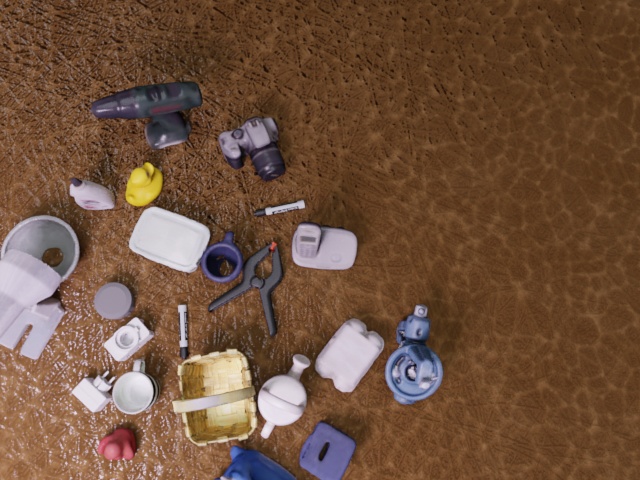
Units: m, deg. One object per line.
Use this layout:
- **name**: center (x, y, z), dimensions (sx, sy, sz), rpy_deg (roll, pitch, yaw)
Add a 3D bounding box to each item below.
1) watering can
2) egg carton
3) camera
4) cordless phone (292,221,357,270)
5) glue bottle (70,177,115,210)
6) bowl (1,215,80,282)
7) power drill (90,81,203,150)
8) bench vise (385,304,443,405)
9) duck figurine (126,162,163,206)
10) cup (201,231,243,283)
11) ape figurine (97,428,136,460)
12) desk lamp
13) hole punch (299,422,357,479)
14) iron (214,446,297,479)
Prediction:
- **watering can**: center (-0.076, 0.321, 1.179), dimensions (0.101, 0.194, 0.173), rpy_deg (5, 77, -1)
- **egg carton**: center (0.064, 0.253, 1.264), dimensions (0.107, 0.069, 0.150), rpy_deg (36, 78, 5)
- **camera**: center (-0.149, -0.207, 1.339), dimensions (0.143, 0.101, 0.137), rpy_deg (-24, 80, -8)
- **cordless phone**: center (0.012, 0.004, 1.257), dimensions (0.147, 0.185, 0.094), rpy_deg (2, 77, -2)
- **glue bottle**: center (-0.513, -0.106, 1.262), dimensions (0.078, 0.173, 0.037), rpy_deg (-6, 78, -4)
- **bowl**: center (-0.609, 0.033, 1.277), dimensions (0.167, 0.075, 0.167), rpy_deg (1, 78, -3)
- **power drill**: center (-0.372, -0.282, 1.290), dimensions (0.229, 0.208, 0.075), rpy_deg (-19, 79, -6)
- **bench vise**: center (0.193, 0.240, 1.197), dimensions (0.121, 0.220, 0.207), rpy_deg (-8, 78, -4)
- **duck figurine**: center (-0.411, -0.133, 1.318), dimensions (0.077, 0.086, 0.105), rpy_deg (31, 78, 4)
- **cup**: center (-0.211, 0.043, 1.284), dimensions (0.091, 0.095, 0.118), rpy_deg (12, 77, 0)
- **ape figurine**: center (-0.423, 0.432, 1.190), dimensions (0.078, 0.092, 0.076), rpy_deg (32, 78, 5)
- **desk lamp**: center (-0.614, 0.136, 1.183), dimensions (0.118, 0.213, 0.203), rpy_deg (23, 78, 3)
- **hole punch**: center (0.014, 0.450, 1.207), dimensions (0.101, 0.091, 0.109), rpy_deg (27, 78, 4)
- **iron**: center (-0.095, 0.529, 1.159), dimensions (0.258, 0.141, 0.119), rpy_deg (30, 78, 4)
